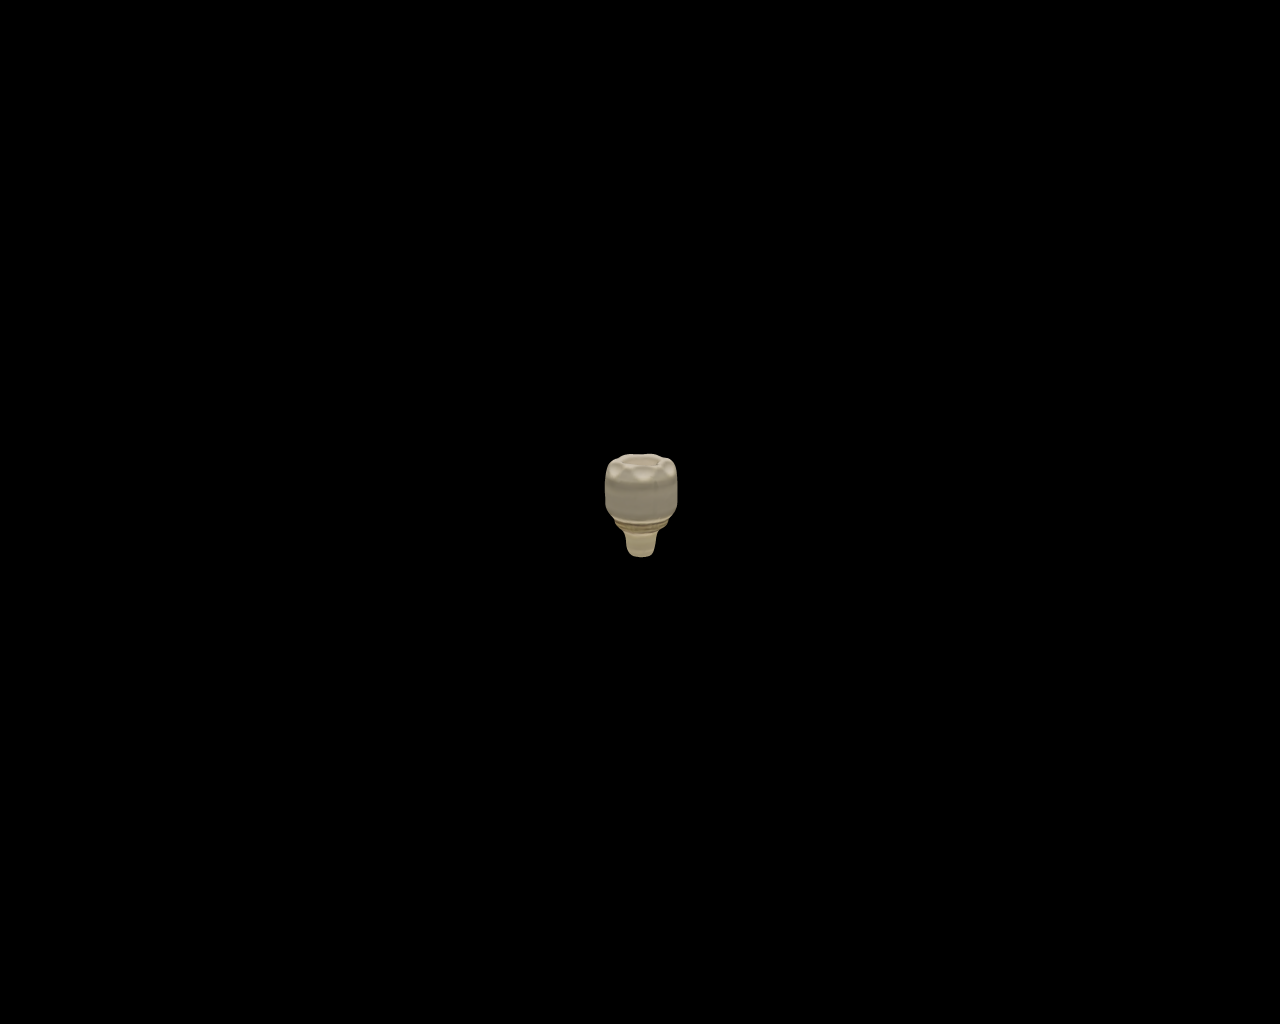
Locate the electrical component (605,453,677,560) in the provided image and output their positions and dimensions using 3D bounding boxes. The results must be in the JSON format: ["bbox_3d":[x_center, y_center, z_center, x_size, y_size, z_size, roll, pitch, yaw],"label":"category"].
[{"bbox_3d":[0.001,-0.003,0.650,0.043,0.062,0.043,0,16,0],"label":"electrical component"}]
